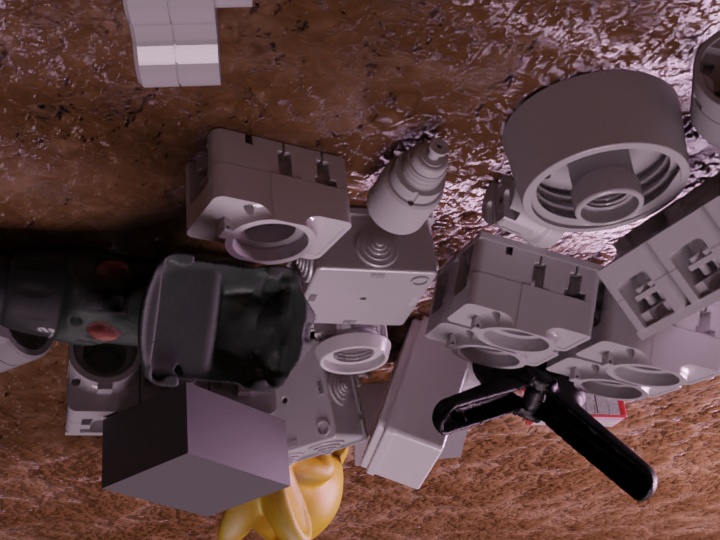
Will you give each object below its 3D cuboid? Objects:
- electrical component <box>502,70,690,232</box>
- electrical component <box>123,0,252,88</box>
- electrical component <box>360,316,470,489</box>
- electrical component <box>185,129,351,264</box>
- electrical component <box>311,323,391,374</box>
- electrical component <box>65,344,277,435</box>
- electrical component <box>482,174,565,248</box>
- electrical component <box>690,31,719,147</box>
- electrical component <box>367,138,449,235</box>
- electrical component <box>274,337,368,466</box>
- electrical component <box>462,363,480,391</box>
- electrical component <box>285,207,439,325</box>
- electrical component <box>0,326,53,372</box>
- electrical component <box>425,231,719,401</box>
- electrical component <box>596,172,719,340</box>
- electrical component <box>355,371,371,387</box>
[{"bbox_3d":[0.143,-0.062,0.642,0.108,0.060,0.108,-5,152,-3],"label":"electrical component"},{"bbox_3d":[-0.066,-0.134,0.472,0.074,0.052,0.138,-3,153,-6],"label":"electrical component"},{"bbox_3d":[0.048,0.112,0.896,0.056,0.108,0.108,20,151,2],"label":"electrical component"},{"bbox_3d":[-0.055,-0.041,0.649,0.089,0.055,0.050,11,148,-29],"label":"electrical component"},{"bbox_3d":[-0.007,0.043,0.817,0.078,0.057,0.058,-11,152,10],"label":"electrical component"},{"bbox_3d":[-0.143,0.073,0.811,0.150,0.089,0.061,3,151,-17],"label":"electrical component"},{"bbox_3d":[0.108,-0.039,0.704,0.046,0.040,0.040,18,145,-27],"label":"electrical component"},{"bbox_3d":[0.211,-0.099,0.595,0.055,0.055,0.047,-10,156,7],"label":"electrical component"},{"bbox_3d":[0.033,-0.054,0.658,0.040,0.040,0.078,5,150,-20],"label":"electrical component"},{"bbox_3d":[-0.050,0.109,0.891,0.100,0.099,0.048,-21,162,26],"label":"electrical component"},{"bbox_3d":[0.107,0.095,0.954,0.048,0.048,0.062,4,158,-19],"label":"electrical component"},{"bbox_3d":[0.000,0.000,0.746,0.100,0.048,0.099,2,151,-16],"label":"electrical component"},{"bbox_3d":[-0.290,0.034,0.748,0.074,0.052,0.138,-20,149,26],"label":"electrical component"},{"bbox_3d":[0.151,0.040,0.770,0.186,0.060,0.105,15,161,-9],"label":"electrical component"},{"bbox_3d":[0.228,-0.027,0.664,0.089,0.061,0.150,-31,174,-35],"label":"electrical component"},{"bbox_3d":[-0.027,0.098,0.935,0.078,0.040,0.040,-20,150,24],"label":"electrical component"}]
